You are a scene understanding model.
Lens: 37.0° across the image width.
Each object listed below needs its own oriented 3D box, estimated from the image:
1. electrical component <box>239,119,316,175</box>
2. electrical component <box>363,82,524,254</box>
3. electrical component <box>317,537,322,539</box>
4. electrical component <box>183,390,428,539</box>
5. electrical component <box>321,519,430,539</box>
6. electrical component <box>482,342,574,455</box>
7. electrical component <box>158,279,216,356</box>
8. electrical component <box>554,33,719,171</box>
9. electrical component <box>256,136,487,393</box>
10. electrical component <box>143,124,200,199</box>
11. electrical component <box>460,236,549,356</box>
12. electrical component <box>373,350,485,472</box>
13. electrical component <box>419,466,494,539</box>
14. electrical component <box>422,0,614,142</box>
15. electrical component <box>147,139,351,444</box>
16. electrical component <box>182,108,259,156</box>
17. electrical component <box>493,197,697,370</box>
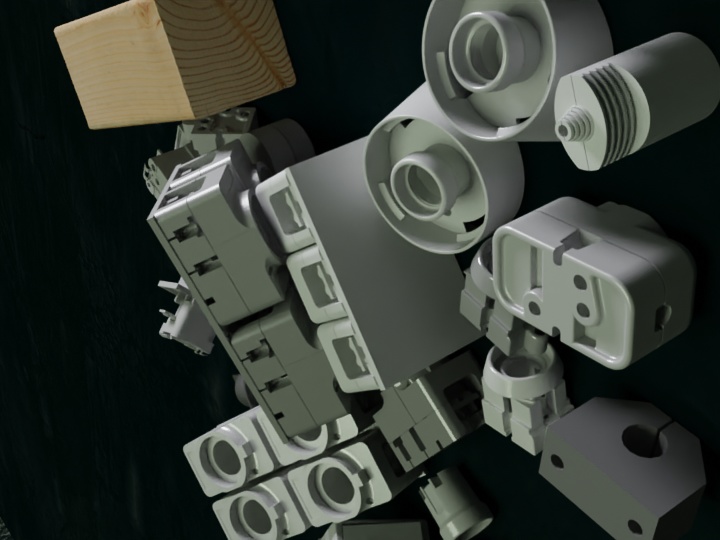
[{"bbox_3d":[-0.072,-0.040,0.819,0.052,0.074,0.138,30,136,45],"label":"electrical component"},{"bbox_3d":[0.052,-0.061,0.641,0.099,0.064,0.099,26,135,29],"label":"electrical component"},{"bbox_3d":[-0.001,0.279,0.918,0.060,0.108,0.108,-24,91,54],"label":"electrical component"},{"bbox_3d":[-0.052,0.156,0.877,0.186,0.060,0.105,-29,87,37],"label":"electrical component"},{"bbox_3d":[0.021,0.237,0.868,0.061,0.096,0.061,116,153,-54],"label":"electrical component"},{"bbox_3d":[0.101,0.074,0.659,0.066,0.048,0.055,31,144,44],"label":"electrical component"},{"bbox_3d":[-0.152,0.042,1.006,0.081,0.063,0.042,30,167,-30],"label":"electrical component"},{"bbox_3d":[0.119,-0.075,0.482,0.043,0.081,0.043,37,141,39],"label":"electrical component"},{"bbox_3d":[0.005,-0.006,0.705,0.062,0.089,0.150,-18,96,60],"label":"electrical component"},{"bbox_3d":[-0.146,-0.079,0.918,0.081,0.064,0.042,52,149,22],"label":"electrical component"},{"bbox_3d":[0.088,0.011,0.633,0.066,0.048,0.055,44,152,32],"label":"electrical component"},{"bbox_3d":[0.052,0.095,0.748,0.055,0.050,0.089,58,150,11],"label":"electrical component"},{"bbox_3d":[0.070,0.173,0.790,0.046,0.040,0.040,56,150,25],"label":"electrical component"},{"bbox_3d":[0.081,-0.113,0.555,0.099,0.064,0.099,17,114,46],"label":"electrical component"},{"bbox_3d":[-0.066,0.011,0.754,0.186,0.060,0.105,62,-168,-21],"label":"electrical component"},{"bbox_3d":[-0.103,-0.094,0.847,0.048,0.066,0.055,-81,-11,-48],"label":"electrical component"},{"bbox_3d":[0.122,0.003,0.556,0.095,0.059,0.053,31,137,45],"label":"electrical component"}]
